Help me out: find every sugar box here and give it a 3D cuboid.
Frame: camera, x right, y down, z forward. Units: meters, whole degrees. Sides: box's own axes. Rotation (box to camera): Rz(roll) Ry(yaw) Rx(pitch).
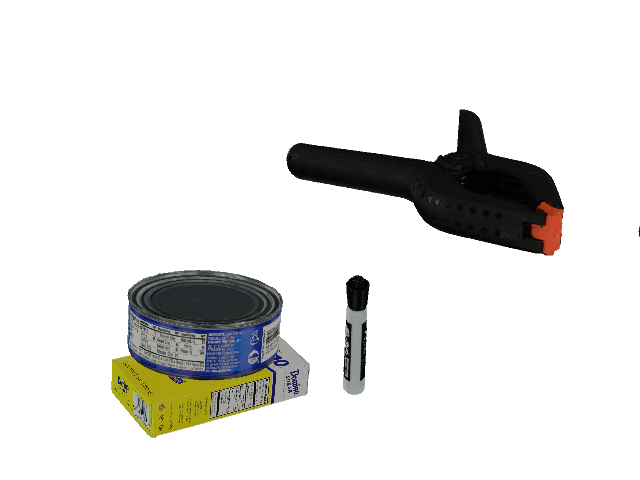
[{"bbox_3d":[-0.109,0.136,1.063,0.175,0.048,0.093,-14,31,-31],"label":"sugar box"}]

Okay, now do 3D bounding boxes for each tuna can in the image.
[{"bbox_3d":[-0.064,0.046,0.595,0.086,0.034,0.086,4,17,-2],"label":"tuna can"}]

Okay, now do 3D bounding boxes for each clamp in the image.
[{"bbox_3d":[0.082,-0.040,0.725,0.164,0.036,0.210,-12,27,-19],"label":"clamp"}]

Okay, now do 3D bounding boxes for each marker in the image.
[{"bbox_3d":[0.029,0.079,0.886,0.020,0.121,0.020,1,37,-1],"label":"marker"}]

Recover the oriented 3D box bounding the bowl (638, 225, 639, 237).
[{"bbox_3d":[0.423,0.019,1.146,0.162,0.055,0.162,-1,25,0],"label":"bowl"}]
